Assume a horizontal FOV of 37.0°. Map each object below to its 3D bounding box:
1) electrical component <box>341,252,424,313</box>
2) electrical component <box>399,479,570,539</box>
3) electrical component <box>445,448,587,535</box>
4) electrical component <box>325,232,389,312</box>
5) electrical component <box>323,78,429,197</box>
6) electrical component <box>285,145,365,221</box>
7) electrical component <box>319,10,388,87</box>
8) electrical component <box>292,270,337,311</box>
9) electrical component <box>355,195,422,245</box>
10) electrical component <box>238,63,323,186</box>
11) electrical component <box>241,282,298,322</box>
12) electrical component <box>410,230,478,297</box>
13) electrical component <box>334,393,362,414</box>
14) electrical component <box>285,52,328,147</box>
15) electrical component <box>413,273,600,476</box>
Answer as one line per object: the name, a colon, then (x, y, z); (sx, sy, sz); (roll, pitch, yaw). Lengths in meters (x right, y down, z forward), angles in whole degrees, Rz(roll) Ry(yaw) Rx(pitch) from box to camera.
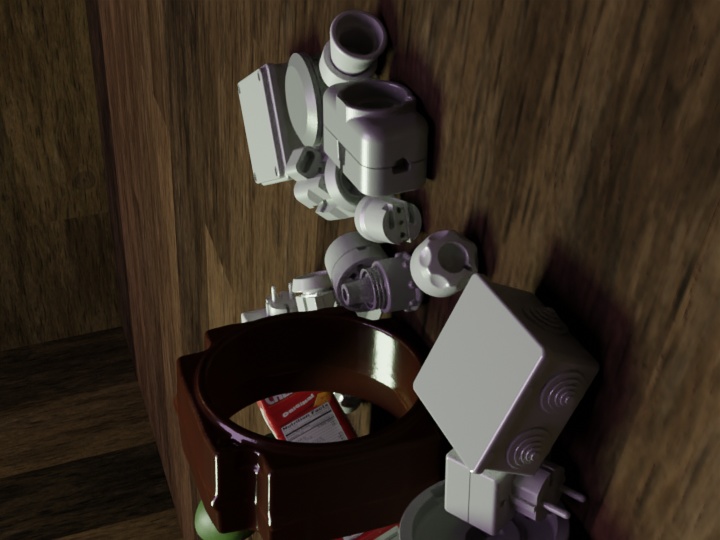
electrical component: (0.017, 0.013, 0.852); (0.048, 0.062, 0.048); (168, 90, -73)
electrical component: (0.082, 0.187, 0.693); (0.108, 0.108, 0.060); (-132, 29, -58)
electrical component: (0.102, 0.132, 0.670); (0.077, 0.066, 0.047); (22, 128, 34)
electrical component: (0.000, 0.000, 0.912); (0.047, 0.055, 0.055); (-119, 24, -52)
electrical component: (0.011, -0.104, 0.805); (0.095, 0.054, 0.059); (-128, 31, -50)
electrical component: (-0.014, -0.074, 0.882); (0.057, 0.078, 0.058); (-3, 58, 56)
electrical component: (-0.006, -0.168, 0.837); (0.055, 0.045, 0.045); (120, 135, -65)
electrical component: (-0.040, 0.031, 1.066); (0.066, 0.048, 0.055); (0, 103, 60)
electrical component: (0.023, -0.039, 0.840); (0.046, 0.040, 0.040); (-159, 59, -64)
electrical component: (-0.073, -0.141, 1.043); (0.109, 0.056, 0.108); (-176, 75, -72)
electrical component: (-0.081, 0.048, 1.142); (0.047, 0.083, 0.075); (-128, 32, -55)
electrical component: (0.056, -0.002, 0.754); (0.062, 0.043, 0.043); (137, 119, -71)
electrical component: (-0.015, 0.127, 1.070); (0.061, 0.035, 0.035); (106, 148, -60)
electrical component: (-0.030, -0.147, 0.916); (0.080, 0.051, 0.080); (168, 90, -72)
electrical component: (0.086, 0.064, 0.642); (0.099, 0.048, 0.099); (-63, 33, 20)
